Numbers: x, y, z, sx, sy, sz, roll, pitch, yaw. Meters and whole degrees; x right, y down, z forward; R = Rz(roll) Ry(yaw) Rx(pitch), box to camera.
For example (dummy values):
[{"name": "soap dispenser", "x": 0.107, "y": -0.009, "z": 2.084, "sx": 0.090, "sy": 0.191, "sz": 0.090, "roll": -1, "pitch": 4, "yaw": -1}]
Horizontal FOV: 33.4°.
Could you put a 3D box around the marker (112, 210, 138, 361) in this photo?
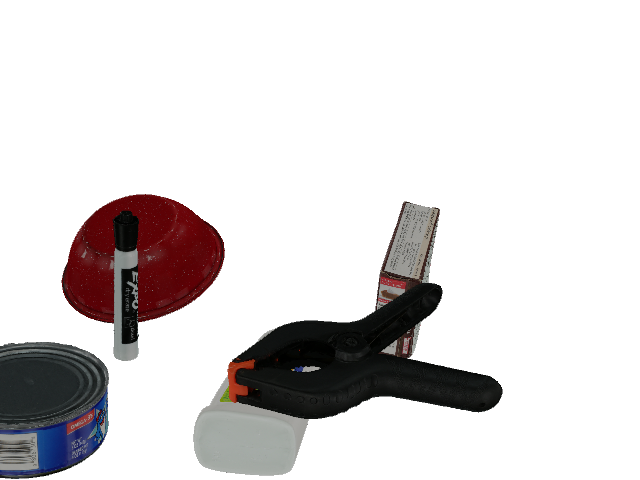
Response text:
[{"name": "marker", "x": -0.145, "y": 0.034, "z": 0.798, "sx": 0.020, "sy": 0.121, "sz": 0.020, "roll": 4, "pitch": 25, "yaw": -2}]

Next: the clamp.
[{"name": "clamp", "x": 0.023, "y": 0.072, "z": 0.704, "sx": 0.171, "sy": 0.039, "sz": 0.120, "roll": -1, "pitch": 29, "yaw": -7}]

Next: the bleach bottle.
[{"name": "bleach bottle", "x": -0.055, "y": 0.151, "z": 1.113, "sx": 0.102, "sy": 0.068, "sz": 0.250, "roll": 5, "pitch": 20, "yaw": 5}]

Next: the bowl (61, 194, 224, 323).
[{"name": "bowl", "x": -0.176, "y": 0.005, "z": 1.022, "sx": 0.162, "sy": 0.055, "sz": 0.162, "roll": -6, "pitch": 40, "yaw": 5}]

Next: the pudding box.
[{"name": "pudding box", "x": 0.074, "y": 0.034, "z": 0.927, "sx": 0.039, "sy": 0.090, "sz": 0.113, "roll": 9, "pitch": 36, "yaw": 8}]

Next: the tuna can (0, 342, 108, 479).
[{"name": "tuna can", "x": -0.154, "y": 0.088, "z": 0.561, "sx": 0.086, "sy": 0.034, "sz": 0.086, "roll": 3, "pitch": 23, "yaw": -1}]
